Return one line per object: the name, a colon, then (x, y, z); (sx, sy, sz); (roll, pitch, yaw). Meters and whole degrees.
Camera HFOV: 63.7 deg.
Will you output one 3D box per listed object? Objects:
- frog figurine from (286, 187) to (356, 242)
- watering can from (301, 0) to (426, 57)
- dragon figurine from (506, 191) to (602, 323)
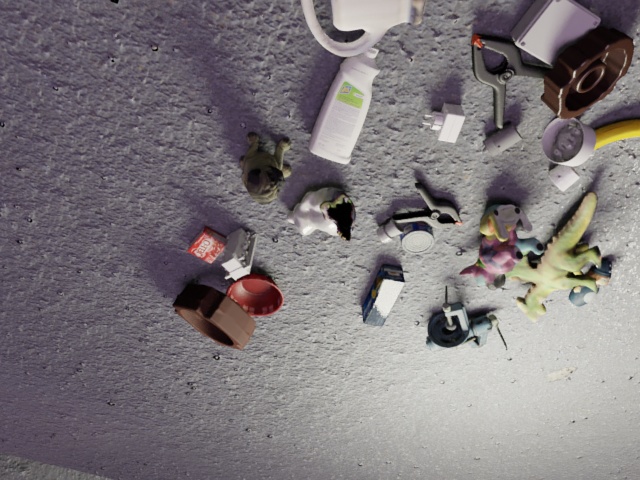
frog figurine: (0.004, -0.063, 1.245); (0.136, 0.124, 0.159); (32, 162, -35)
watering can: (0.071, -0.474, 0.855); (0.224, 0.106, 0.339); (-4, 131, 4)
dragon figurine: (0.574, 0.052, 1.324); (0.242, 0.125, 0.402); (-5, 123, 17)
